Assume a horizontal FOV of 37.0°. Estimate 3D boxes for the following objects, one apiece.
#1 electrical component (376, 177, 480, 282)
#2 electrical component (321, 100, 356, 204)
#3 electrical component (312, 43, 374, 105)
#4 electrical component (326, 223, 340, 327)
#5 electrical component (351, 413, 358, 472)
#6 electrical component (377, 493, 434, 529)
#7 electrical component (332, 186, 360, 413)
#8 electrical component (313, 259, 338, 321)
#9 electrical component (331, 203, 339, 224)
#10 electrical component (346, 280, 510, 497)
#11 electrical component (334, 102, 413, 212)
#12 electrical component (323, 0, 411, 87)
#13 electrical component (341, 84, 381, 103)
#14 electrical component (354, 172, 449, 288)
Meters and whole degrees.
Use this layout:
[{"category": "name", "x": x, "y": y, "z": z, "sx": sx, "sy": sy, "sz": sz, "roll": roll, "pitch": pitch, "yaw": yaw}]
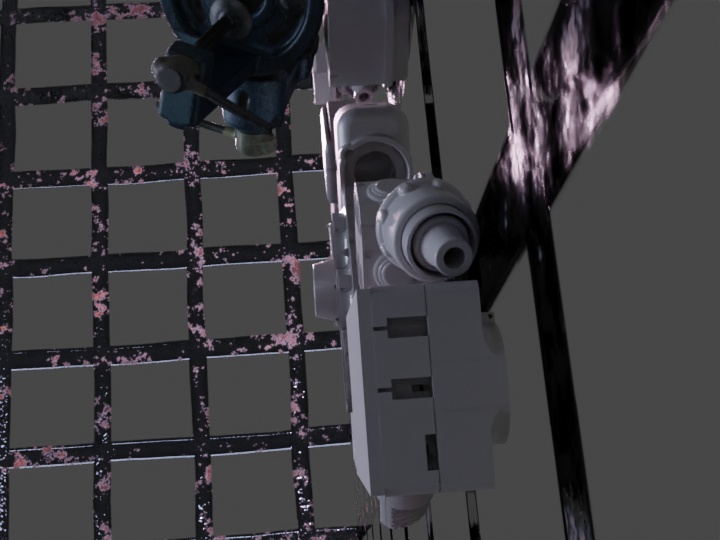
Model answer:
[{"category": "electrical component", "x": 0.036, "y": -0.014, "z": 0.500, "sx": 0.062, "sy": 0.048, "sz": 0.048, "roll": -122, "pitch": 28, "yaw": -69}, {"category": "electrical component", "x": 0.000, "y": -0.105, "z": 0.902, "sx": 0.096, "sy": 0.062, "sz": 0.061, "roll": -98, "pitch": 5, "yaw": -59}, {"category": "electrical component", "x": -0.016, "y": -0.199, "z": 1.083, "sx": 0.042, "sy": 0.064, "sz": 0.081, "roll": 91, "pitch": 174, "yaw": -51}, {"category": "electrical component", "x": 0.003, "y": 0.007, "z": 0.985, "sx": 0.096, "sy": 0.061, "sz": 0.061, "roll": -97, "pitch": 4, "yaw": -47}, {"category": "electrical component", "x": 0.021, "y": 0.124, "z": 0.847, "sx": 0.095, "sy": 0.054, "sz": 0.059, "roll": 160, "pitch": 107, "yaw": -87}, {"category": "electrical component", "x": 0.032, "y": 0.150, "z": 0.772, "sx": 0.043, "sy": 0.043, "sz": 0.081, "roll": -99, "pitch": 6, "yaw": -60}, {"category": "electrical component", "x": 0.016, "y": 0.025, "z": 0.737, "sx": 0.089, "sy": 0.062, "sz": 0.150, "roll": 90, "pitch": 175, "yaw": -53}, {"category": "electrical component", "x": 0.000, "y": 0.000, "z": 0.879, "sx": 0.043, "sy": 0.077, "sz": 0.079, "roll": -98, "pitch": 6, "yaw": -56}, {"category": "electrical component", "x": 0.004, "y": -0.052, "z": 0.952, "sx": 0.089, "sy": 0.056, "sz": 0.050, "roll": -99, "pitch": 6, "yaw": -62}, {"category": "electrical component", "x": 0.029, "y": 0.058, "z": 0.529, "sx": 0.150, "sy": 0.062, "sz": 0.089, "roll": 109, "pitch": 157, "yaw": -83}, {"category": "electrical component", "x": 0.010, "y": -0.076, "z": 0.812, "sx": 0.059, "sy": 0.054, "sz": 0.095, "roll": -106, "pitch": 13, "yaw": -76}, {"category": "electrical component", "x": 0.002, "y": -0.196, "z": 0.787, "sx": 0.078, "sy": 0.057, "sz": 0.113, "roll": 91, "pitch": 175, "yaw": -53}, {"category": "electrical component", "x": 0.001, "y": -0.177, "z": 0.982, "sx": 0.043, "sy": 0.043, "sz": 0.062, "roll": 89, "pitch": 175, "yaw": -47}, {"category": "electrical component", "x": 0.024, "y": -0.017, "z": 0.641, "sx": 0.080, "sy": 0.051, "sz": 0.080, "roll": 176, "pitch": 90, "yaw": -87}]
